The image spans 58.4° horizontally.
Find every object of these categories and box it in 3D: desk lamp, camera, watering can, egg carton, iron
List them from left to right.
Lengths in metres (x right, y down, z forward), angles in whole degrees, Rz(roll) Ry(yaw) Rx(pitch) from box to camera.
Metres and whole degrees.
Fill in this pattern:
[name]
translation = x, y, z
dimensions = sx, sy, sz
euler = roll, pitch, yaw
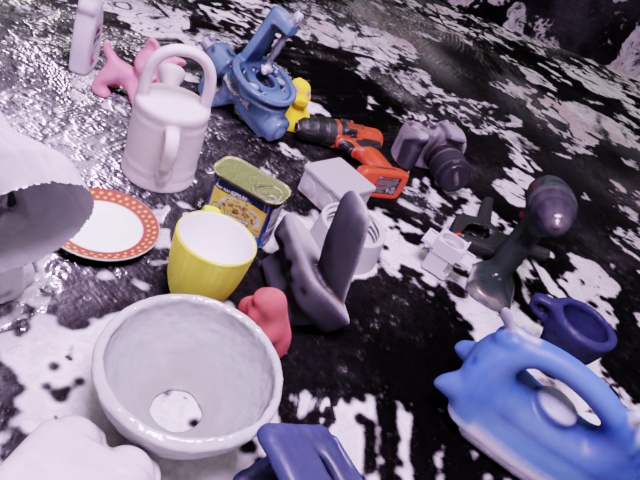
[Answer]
[desk lamp]
translation = -0.302, -0.032, 0.496
dimensions = 0.202, 0.213, 0.118
euler = 41, 38, 22
[egg carton]
translation = -0.188, 0.196, 0.397
dimensions = 0.107, 0.069, 0.150
euler = 28, 35, 3
[watering can]
translation = -0.200, -0.172, 0.760
dimensions = 0.101, 0.194, 0.172
euler = -9, 47, -39
[camera]
translation = 0.230, -0.166, 1.103
dimensions = 0.143, 0.101, 0.136
euler = 10, 38, -21
[iron]
translation = 0.264, 0.188, 0.627
dimensions = 0.258, 0.141, 0.119
euler = 34, 36, 13

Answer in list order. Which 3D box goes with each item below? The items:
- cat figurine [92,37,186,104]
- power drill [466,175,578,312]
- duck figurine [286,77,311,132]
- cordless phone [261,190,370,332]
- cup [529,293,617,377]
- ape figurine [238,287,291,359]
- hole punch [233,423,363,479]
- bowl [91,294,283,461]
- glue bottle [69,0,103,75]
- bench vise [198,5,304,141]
[cat figurine]
translation = -0.284, -0.273, 0.906
dimensions = 0.128, 0.117, 0.067
euler = 18, 35, -10
[power drill]
translation = 0.299, 0.002, 0.833
dimensions = 0.075, 0.208, 0.230
euler = 30, 35, 7
[duck figurine]
translation = -0.047, -0.262, 1.068
dimensions = 0.078, 0.086, 0.104
euler = 8, 38, -24
[cordless phone]
translation = 0.006, 0.002, 0.669
dimensions = 0.094, 0.185, 0.147
euler = 2, 41, -29
[cup]
translation = 0.321, 0.133, 0.775
dimensions = 0.117, 0.095, 0.092
euler = 34, 36, 13
[ape figurine]
translation = -0.061, 0.085, 0.601
dimensions = 0.076, 0.092, 0.078
euler = 25, 35, -1
[hole punch]
translation = -0.007, 0.205, 0.479
dimensions = 0.101, 0.091, 0.108
euler = -5, 45, -36
[bowl]
translation = -0.122, 0.132, 0.517
dimensions = 0.168, 0.074, 0.167
euler = 17, 36, -12
[glue bottle]
translation = -0.368, -0.357, 0.914
dimensions = 0.037, 0.173, 0.078
euler = 14, 36, -16
[bench vise]
translation = -0.119, -0.301, 0.956
dimensions = 0.207, 0.219, 0.121
euler = 27, 35, 3
